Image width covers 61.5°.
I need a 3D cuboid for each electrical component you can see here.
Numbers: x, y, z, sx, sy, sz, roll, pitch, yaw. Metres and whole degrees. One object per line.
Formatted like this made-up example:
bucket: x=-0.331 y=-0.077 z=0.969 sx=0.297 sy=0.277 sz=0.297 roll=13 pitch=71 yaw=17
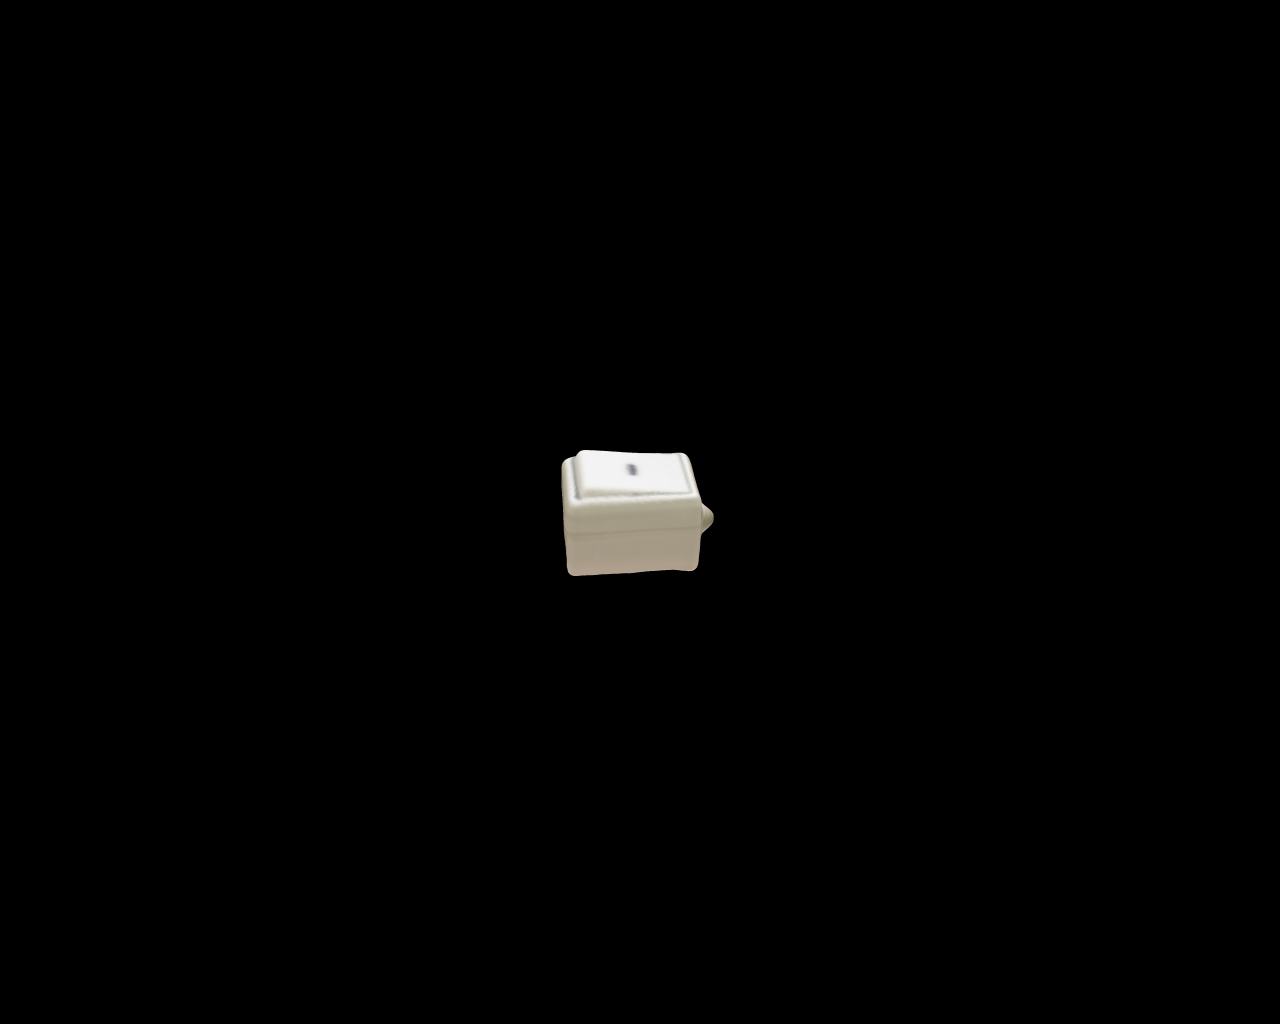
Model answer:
electrical component: x=0.001 y=-0.003 z=0.650 sx=0.096 sy=0.061 sz=0.062 roll=-3 pitch=32 yaw=-5
